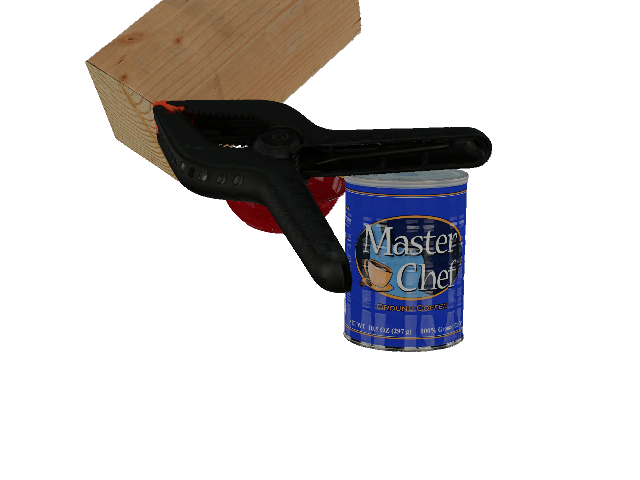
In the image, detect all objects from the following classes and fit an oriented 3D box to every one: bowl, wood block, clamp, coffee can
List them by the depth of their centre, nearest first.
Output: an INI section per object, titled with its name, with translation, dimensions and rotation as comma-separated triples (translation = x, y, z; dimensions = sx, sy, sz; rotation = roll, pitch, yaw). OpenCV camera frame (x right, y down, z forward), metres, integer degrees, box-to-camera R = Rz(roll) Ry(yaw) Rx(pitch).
[clamp]
translation = -0.013, -0.051, 0.647
dimensions = 0.210, 0.036, 0.164
rotation = 26, 44, 34
[wood block]
translation = -0.069, -0.153, 0.842
dimensions = 0.090, 0.205, 0.091
rotation = 34, -25, 27
[coffee can]
translation = 0.070, 0.012, 0.893
dimensions = 0.103, 0.140, 0.103
rotation = 0, 10, 0
[bowl]
translation = -0.049, -0.052, 1.287
dimensions = 0.162, 0.055, 0.162
rotation = 4, 26, -2

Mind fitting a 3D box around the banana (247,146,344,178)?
[banana]
translation = -0.029, -0.080, 1.087
dimensions = 0.197, 0.037, 0.070
rotation = -7, 49, -44
